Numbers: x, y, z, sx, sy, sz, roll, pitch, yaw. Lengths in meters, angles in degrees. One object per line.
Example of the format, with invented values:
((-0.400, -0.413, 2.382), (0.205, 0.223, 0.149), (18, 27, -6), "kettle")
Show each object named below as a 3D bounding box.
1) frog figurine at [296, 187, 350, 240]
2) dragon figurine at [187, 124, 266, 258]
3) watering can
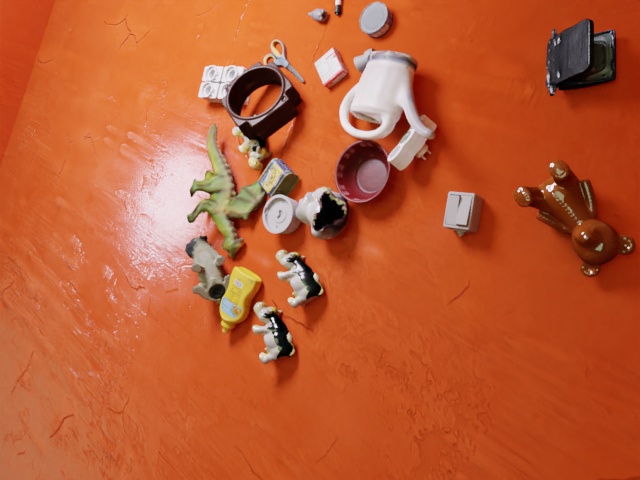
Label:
((0.004, -0.068, 1.350), (0.159, 0.123, 0.138), (166, 99, -71), "frog figurine")
((-0.268, -0.151, 1.568), (0.243, 0.122, 0.411), (7, 88, 20), "dragon figurine")
((0.174, -0.342, 1.234), (0.350, 0.103, 0.224), (22, 92, 51), "watering can")
